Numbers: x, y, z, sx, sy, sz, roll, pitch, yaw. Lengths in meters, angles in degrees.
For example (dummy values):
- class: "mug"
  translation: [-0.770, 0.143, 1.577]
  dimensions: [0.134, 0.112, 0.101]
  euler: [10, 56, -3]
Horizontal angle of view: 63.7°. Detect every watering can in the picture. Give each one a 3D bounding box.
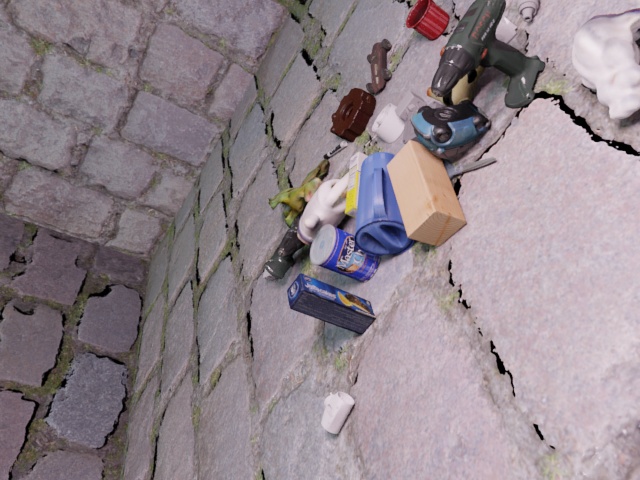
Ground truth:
- class: "watering can"
  translation: [0.004, -0.070, 1.384]
  dimensions: [0.354, 0.104, 0.219]
  euler: [-48, -6, -50]

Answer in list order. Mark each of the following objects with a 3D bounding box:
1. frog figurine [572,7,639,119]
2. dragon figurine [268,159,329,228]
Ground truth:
- class: "frog figurine"
  translation: [0.453, -0.266, 0.806]
  dimensions: [0.137, 0.123, 0.160]
  euler: [26, -103, -83]
- class: "dragon figurine"
  translation: [-0.052, -0.172, 1.706]
  dimensions: [0.242, 0.121, 0.415]
  euler: [-42, 16, 8]
